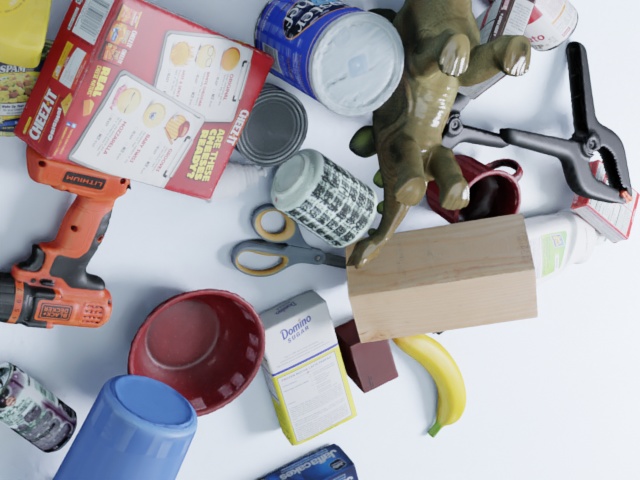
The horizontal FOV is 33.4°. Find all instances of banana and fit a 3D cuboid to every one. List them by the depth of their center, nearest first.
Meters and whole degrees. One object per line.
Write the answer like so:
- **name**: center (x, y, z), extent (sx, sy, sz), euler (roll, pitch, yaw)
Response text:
- **banana**: center (0.151, 0.180, 1.395), extent (0.069, 0.037, 0.198), euler (-31, 123, -13)

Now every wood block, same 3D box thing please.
- **wood block**: center (0.139, 0.044, 1.224), extent (0.206, 0.090, 0.091), euler (-9, 137, 7)

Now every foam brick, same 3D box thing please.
- **foam brick**: center (0.057, 0.139, 1.318), extent (0.053, 0.051, 0.078), euler (-24, 121, -14)

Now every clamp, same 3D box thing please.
- **clamp**: center (0.152, -0.150, 1.245), extent (0.171, 0.039, 0.120), euler (-17, 109, -25)
- **clamp**: center (0.325, -0.128, 1.313), extent (0.209, 0.036, 0.164), euler (41, 75, -25)

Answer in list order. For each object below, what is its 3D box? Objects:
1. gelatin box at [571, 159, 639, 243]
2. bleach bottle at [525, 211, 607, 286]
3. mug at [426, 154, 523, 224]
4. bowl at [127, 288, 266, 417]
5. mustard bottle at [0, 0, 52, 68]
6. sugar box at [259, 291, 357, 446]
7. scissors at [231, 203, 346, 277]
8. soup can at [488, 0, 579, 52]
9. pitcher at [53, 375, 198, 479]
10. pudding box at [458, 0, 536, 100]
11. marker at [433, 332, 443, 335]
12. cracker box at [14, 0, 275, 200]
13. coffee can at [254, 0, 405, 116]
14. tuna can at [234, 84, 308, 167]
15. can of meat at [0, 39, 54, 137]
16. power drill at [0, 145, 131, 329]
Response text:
- **gelatin box**: center (0.369, -0.050, 1.382), extent (0.089, 0.030, 0.073), euler (34, 61, -23)
- **bleach bottle**: center (0.263, 0.024, 1.368), extent (0.250, 0.068, 0.102), euler (-13, 114, -25)
- **mug**: center (0.189, -0.060, 1.277), extent (0.117, 0.082, 0.093), euler (-38, 124, -7)
- **bowl**: center (-0.145, 0.118, 1.198), extent (0.161, 0.055, 0.162), euler (-11, 117, -23)
- **mustard bottle**: center (-0.332, -0.214, 0.924), extent (0.191, 0.058, 0.096), euler (11, 63, -18)
- **sugar box**: center (-0.020, 0.155, 1.289), extent (0.093, 0.048, 0.176), euler (-24, 117, -17)
- **scissors**: center (-0.008, 0.002, 1.242), extent (0.201, 0.016, 0.096), euler (-4, 114, -27)
- **soup can**: center (0.240, -0.271, 1.217), extent (0.102, 0.069, 0.068), euler (36, 93, -36)
- **pitcher**: center (-0.216, 0.274, 1.132), extent (0.149, 0.145, 0.243), euler (22, 107, -17)
- **pudding box**: center (0.188, -0.213, 1.175), extent (0.039, 0.113, 0.090), euler (21, 79, -6)
- **marker**: center (0.195, 0.089, 1.387), extent (0.121, 0.020, 0.020), euler (-30, 123, -13)
- **cracker box**: center (-0.164, -0.140, 1.026), extent (0.213, 0.072, 0.164), euler (13, 107, -52)
- **coffee can**: center (0.007, -0.194, 1.084), extent (0.102, 0.140, 0.103), euler (-11, 117, -23)
- **tuna can**: center (-0.058, -0.124, 1.147), extent (0.086, 0.034, 0.086), euler (-11, 117, -23)
- **can of meat**: center (-0.292, -0.144, 1.000), extent (0.101, 0.057, 0.084), euler (-1, 114, -28)
- **power drill**: center (-0.280, 0.000, 1.073), extent (0.184, 0.057, 0.188), euler (9, 111, -35)
